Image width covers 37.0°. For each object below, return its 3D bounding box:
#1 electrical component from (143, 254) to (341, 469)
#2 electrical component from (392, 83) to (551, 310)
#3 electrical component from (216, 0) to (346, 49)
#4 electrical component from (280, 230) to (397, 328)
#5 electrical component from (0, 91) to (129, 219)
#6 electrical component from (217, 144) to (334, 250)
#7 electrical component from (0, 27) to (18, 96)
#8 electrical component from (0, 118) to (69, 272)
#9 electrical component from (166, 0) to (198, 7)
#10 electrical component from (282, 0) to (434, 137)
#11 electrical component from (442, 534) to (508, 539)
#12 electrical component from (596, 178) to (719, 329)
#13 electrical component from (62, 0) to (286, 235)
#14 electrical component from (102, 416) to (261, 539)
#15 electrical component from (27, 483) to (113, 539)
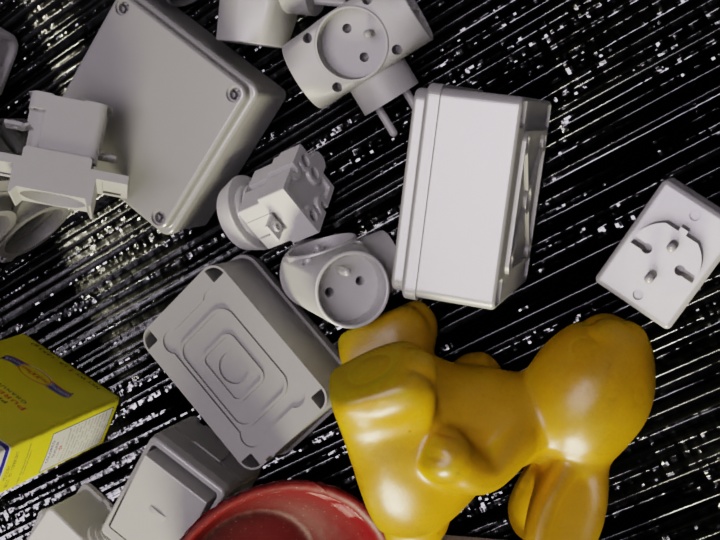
[{"bbox_3d":[-0.066,0.055,0.663,0.078,0.057,0.113,-44,81,20],"label":"electrical component"},{"bbox_3d":[0.063,-0.042,0.576,0.056,0.109,0.108,10,100,16],"label":"electrical component"},{"bbox_3d":[-0.044,-0.170,0.633,0.079,0.043,0.077,10,100,19],"label":"electrical component"},{"bbox_3d":[0.000,0.000,0.628,0.079,0.077,0.044,-20,103,-16],"label":"electrical component"},{"bbox_3d":[-0.172,-0.067,0.619,0.081,0.042,0.063,11,81,-12],"label":"electrical component"},{"bbox_3d":[-0.052,-0.040,0.648,0.055,0.066,0.048,-20,124,29],"label":"electrical component"},{"bbox_3d":[-0.280,-0.129,0.721,0.059,0.054,0.095,31,106,14],"label":"electrical component"},{"bbox_3d":[-0.278,-0.014,0.707,0.186,0.105,0.060,-43,82,20],"label":"electrical component"},{"bbox_3d":[-0.109,-0.215,0.652,0.079,0.043,0.077,-41,82,20],"label":"electrical component"},{"bbox_3d":[0.008,-0.116,0.620,0.077,0.044,0.079,-30,98,15],"label":"electrical component"},{"bbox_3d":[0.060,0.189,0.617,0.083,0.076,0.047,2,98,10],"label":"electrical component"},{"bbox_3d":[0.160,-0.008,0.561,0.047,0.077,0.065,36,108,13],"label":"electrical component"},{"bbox_3d":[-0.121,-0.097,0.664,0.109,0.056,0.108,39,108,12],"label":"electrical component"},{"bbox_3d":[-0.120,0.154,0.694,0.062,0.061,0.096,34,107,13],"label":"electrical component"},{"bbox_3d":[-0.190,0.210,0.734,0.100,0.048,0.099,40,108,11],"label":"electrical component"}]
